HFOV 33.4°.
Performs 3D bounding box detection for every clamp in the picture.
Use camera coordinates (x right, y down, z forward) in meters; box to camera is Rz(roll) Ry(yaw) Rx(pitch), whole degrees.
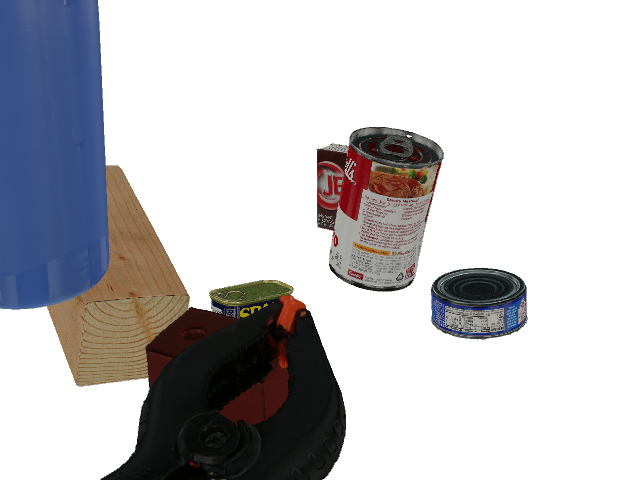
[{"bbox_3d":[-0.031,0.090,0.388,0.120,0.039,0.171,24,49,17],"label":"clamp"}]

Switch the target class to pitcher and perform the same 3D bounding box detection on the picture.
[{"bbox_3d":[-0.209,-0.078,0.688,0.149,0.243,0.145,-4,26,-8],"label":"pitcher"}]

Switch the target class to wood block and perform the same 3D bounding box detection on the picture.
[{"bbox_3d":[-0.197,0.024,0.956,0.090,0.091,0.206,-3,36,-28],"label":"wood block"}]

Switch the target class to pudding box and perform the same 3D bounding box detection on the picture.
[{"bbox_3d":[0.050,-0.052,1.148,0.114,0.090,0.039,11,23,30],"label":"pudding box"}]

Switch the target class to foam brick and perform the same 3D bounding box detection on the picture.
[{"bbox_3d":[-0.053,0.079,0.611,0.078,0.051,0.052,12,27,22],"label":"foam brick"}]

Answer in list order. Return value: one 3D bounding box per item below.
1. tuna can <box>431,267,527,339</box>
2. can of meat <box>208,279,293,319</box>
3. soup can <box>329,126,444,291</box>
[{"bbox_3d":[0.142,0.055,0.955,0.086,0.034,0.086,-4,20,1],"label":"tuna can"},{"bbox_3d":[-0.083,0.100,1.286,0.101,0.084,0.058,-10,19,-37],"label":"can of meat"},{"bbox_3d":[0.046,-0.023,0.774,0.068,0.102,0.068,8,26,-4],"label":"soup can"}]
